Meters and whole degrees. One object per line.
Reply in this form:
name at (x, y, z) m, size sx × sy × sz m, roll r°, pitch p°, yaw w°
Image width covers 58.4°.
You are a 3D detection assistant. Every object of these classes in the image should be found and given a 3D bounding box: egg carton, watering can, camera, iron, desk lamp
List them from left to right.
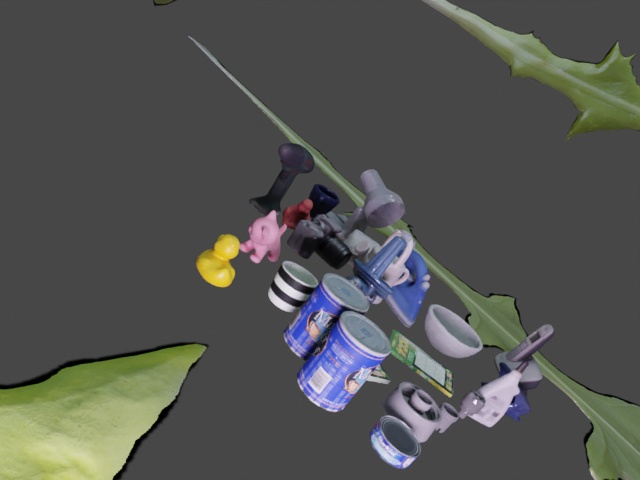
camera at (0.013, 0.005, 1.465) m, size 0.136 × 0.100 × 0.144 m, roll 42°, pitch 20°, yaw 19°
egg carton at (0.113, 0.029, 1.621) m, size 0.107 × 0.069 × 0.150 m, roll 35°, pitch 19°, yaw -1°
desk lamp at (0.135, -0.095, 1.729) m, size 0.118 × 0.213 × 0.202 m, roll 16°, pitch 27°, yaw -43°
watering can at (0.162, 0.058, 1.447) m, size 0.173 × 0.194 × 0.100 m, roll 11°, pitch 30°, yaw -49°
iron at (0.244, 0.110, 1.543) m, size 0.119 × 0.141 × 0.258 m, roll 27°, pitch 21°, yaw -22°

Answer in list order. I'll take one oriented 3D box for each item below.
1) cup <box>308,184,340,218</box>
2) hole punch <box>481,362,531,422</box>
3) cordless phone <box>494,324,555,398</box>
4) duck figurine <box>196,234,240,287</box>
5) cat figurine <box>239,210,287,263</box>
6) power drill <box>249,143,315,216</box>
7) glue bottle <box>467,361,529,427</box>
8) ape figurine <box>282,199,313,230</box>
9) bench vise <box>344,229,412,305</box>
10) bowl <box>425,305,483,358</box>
cup at (-0.004, -0.103, 1.696) m, size 0.091 × 0.095 × 0.118 m, roll 35°, pitch 19°, yaw 0°
hole punch at (0.460, 0.364, 1.384) m, size 0.101 × 0.091 × 0.108 m, roll 29°, pitch 20°, yaw -18°
cordless phone at (0.560, 0.312, 1.528) m, size 0.094 × 0.185 × 0.147 m, roll 32°, pitch 20°, yaw -10°
duck figurine at (-0.185, 0.032, 1.096) m, size 0.078 × 0.086 × 0.104 m, roll 24°, pitch 22°, yaw -30°
cat figurine at (-0.116, -0.012, 1.264) m, size 0.067 × 0.117 × 0.128 m, roll 42°, pitch 20°, yaw 20°
power drill at (-0.097, -0.165, 1.516) m, size 0.075 × 0.208 × 0.230 m, roll 38°, pitch 19°, yaw 9°
glue bottle at (0.392, 0.325, 1.237) m, size 0.078 × 0.173 × 0.037 m, roll 31°, pitch 20°, yaw -11°
ape figurine at (-0.054, -0.072, 1.547) m, size 0.077 × 0.092 × 0.076 m, roll 38°, pitch 19°, yaw 7°
bench vise at (0.127, 0.081, 1.296) m, size 0.121 × 0.219 × 0.208 m, roll 36°, pitch 19°, yaw 2°
bowl at (0.326, 0.246, 1.463) m, size 0.168 × 0.074 × 0.167 m, roll 31°, pitch 20°, yaw -12°
